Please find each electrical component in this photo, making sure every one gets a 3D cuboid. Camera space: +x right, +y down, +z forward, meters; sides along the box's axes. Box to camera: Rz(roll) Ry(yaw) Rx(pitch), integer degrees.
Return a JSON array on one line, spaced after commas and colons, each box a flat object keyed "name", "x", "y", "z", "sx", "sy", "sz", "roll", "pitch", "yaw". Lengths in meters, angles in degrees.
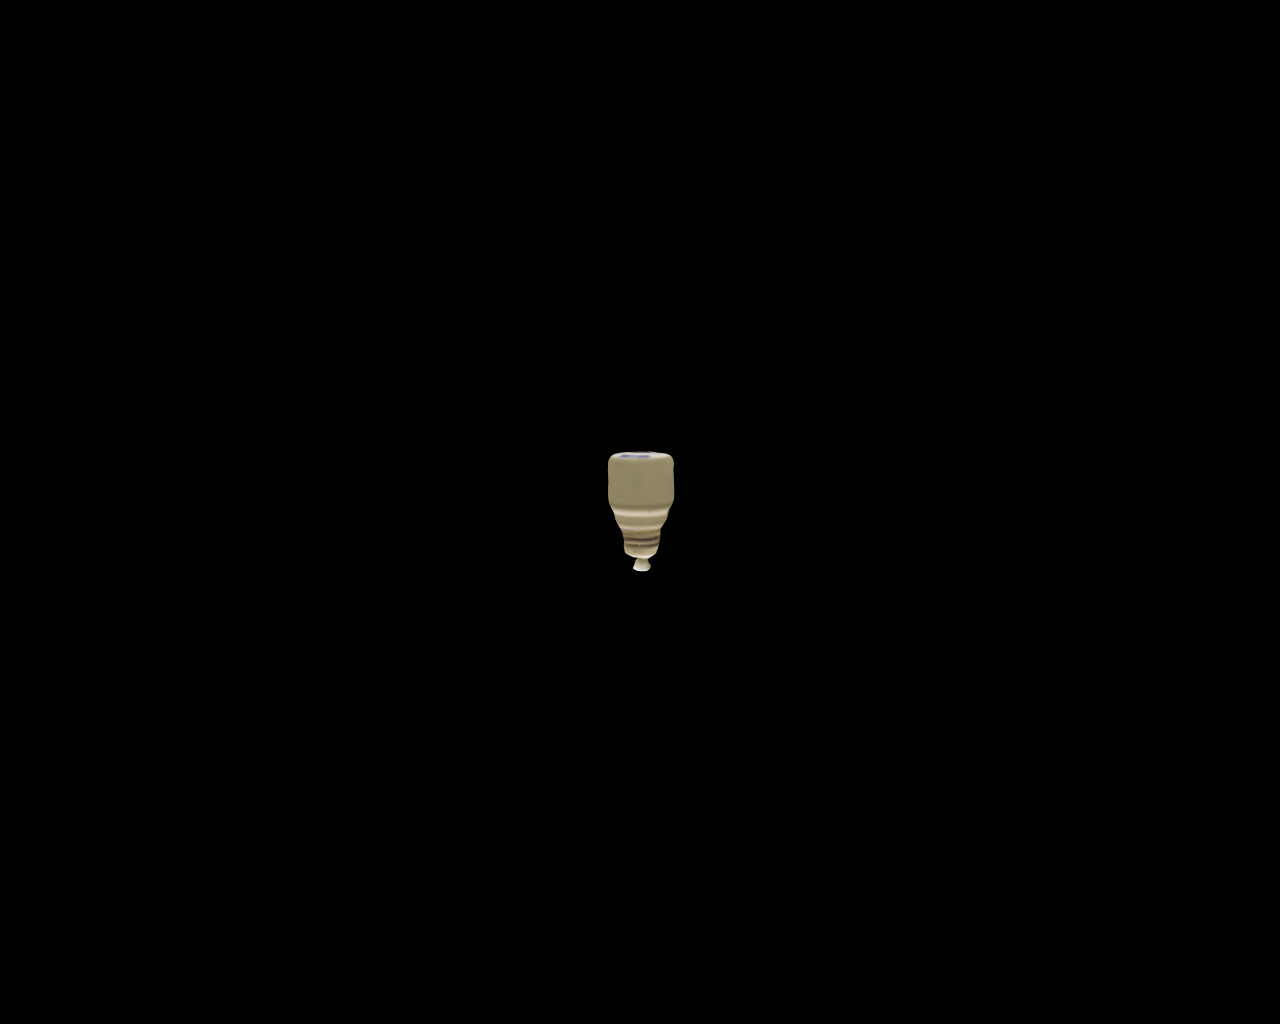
[{"name": "electrical component", "x": 0.001, "y": -0.003, "z": 0.650, "sx": 0.040, "sy": 0.078, "sz": 0.040, "roll": 0, "pitch": 7, "yaw": 0}]
